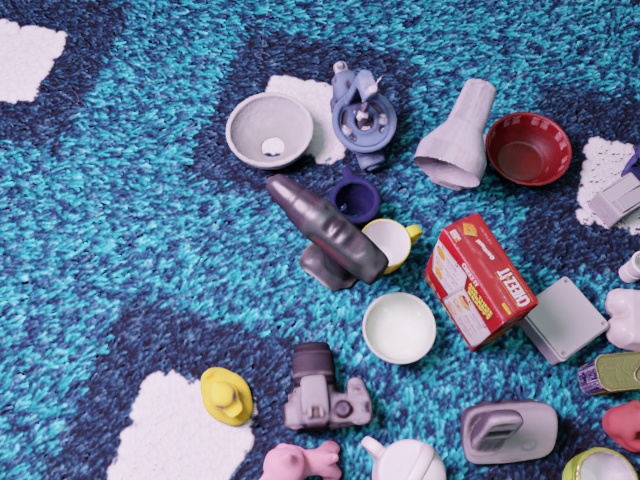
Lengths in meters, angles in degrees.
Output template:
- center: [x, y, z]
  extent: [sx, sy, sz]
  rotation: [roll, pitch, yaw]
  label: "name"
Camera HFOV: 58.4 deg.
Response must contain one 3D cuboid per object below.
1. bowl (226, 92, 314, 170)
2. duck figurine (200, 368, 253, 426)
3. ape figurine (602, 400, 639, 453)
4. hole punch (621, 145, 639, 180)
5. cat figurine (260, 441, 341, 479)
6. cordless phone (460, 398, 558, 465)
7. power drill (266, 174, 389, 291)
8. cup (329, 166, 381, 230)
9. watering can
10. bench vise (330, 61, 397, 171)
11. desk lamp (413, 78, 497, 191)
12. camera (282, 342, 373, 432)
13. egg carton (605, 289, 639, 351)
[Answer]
- center: [-0.094, -0.199, 1.114]
  extent: [0.167, 0.075, 0.167]
  rotation: [0, 68, 1]
  label: "bowl"
- center: [-0.156, 0.249, 0.926]
  extent: [0.077, 0.086, 0.104]
  rotation: [-38, 72, -13]
  label: "duck figurine"
- center: [0.492, 0.287, 0.894]
  extent: [0.076, 0.092, 0.078]
  rotation: [22, 70, 10]
  label: "ape figurine"
- center: [0.638, -0.146, 1.068]
  extent: [0.108, 0.091, 0.101]
  rotation: [35, 73, 14]
  label: "hole punch"
- center: [-0.030, 0.341, 0.869]
  extent: [0.128, 0.118, 0.067]
  rotation: [-8, 68, -2]
  label: "cat figurine"
- center: [0.291, 0.280, 0.851]
  extent: [0.147, 0.185, 0.094]
  rotation: [-8, 68, -2]
  label: "cordless phone"
- center: [0.009, 0.003, 0.957]
  extent: [0.229, 0.208, 0.076]
  rotation: [36, 73, 14]
  label: "power drill"
- center: [0.059, -0.066, 1.045]
  extent: [0.091, 0.095, 0.117]
  rotation: [-13, 68, -4]
  label: "cup"
- center: [0.137, 0.342, 0.823]
  extent: [0.172, 0.194, 0.101]
  rotation: [13, 69, 7]
  label: "watering can"
- center: [0.060, -0.254, 1.055]
  extent: [0.121, 0.220, 0.207]
  rotation: [-35, 71, -12]
  label: "bench vise"
- center: [0.246, -0.172, 1.021]
  extent: [0.117, 0.213, 0.203]
  rotation: [22, 70, 10]
  label: "desk lamp"
- center: [0.008, 0.233, 0.921]
  extent: [0.143, 0.101, 0.137]
  rotation: [-5, 68, -1]
  label: "camera"
- center: [0.558, 0.141, 0.965]
  extent: [0.150, 0.069, 0.107]
  rotation: [7, 68, 4]
  label: "egg carton"
